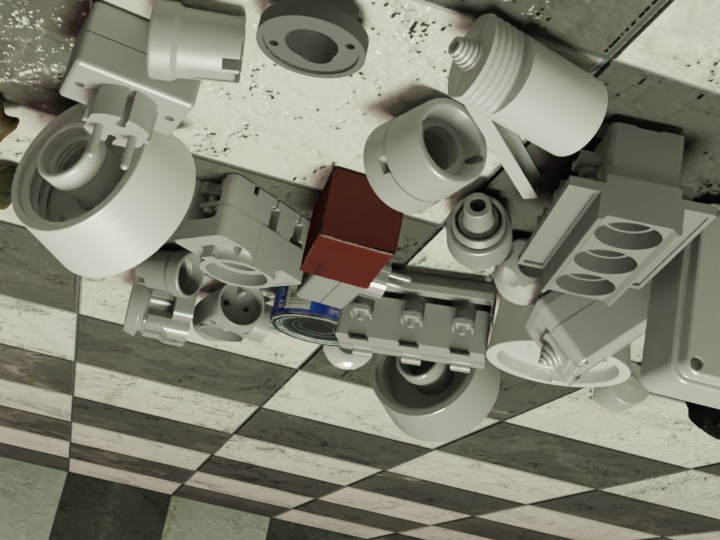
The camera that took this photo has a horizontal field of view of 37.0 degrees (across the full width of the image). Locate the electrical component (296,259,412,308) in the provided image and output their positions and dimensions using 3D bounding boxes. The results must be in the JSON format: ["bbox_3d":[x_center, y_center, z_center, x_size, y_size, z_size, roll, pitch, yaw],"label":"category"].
[{"bbox_3d":[0.000,0.000,0.804,0.077,0.047,0.066,16,160,-13],"label":"electrical component"}]

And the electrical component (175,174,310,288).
[{"bbox_3d":[-0.083,-0.022,0.776,0.050,0.055,0.089,-5,155,38],"label":"electrical component"}]

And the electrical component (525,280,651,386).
[{"bbox_3d":[0.155,0.031,0.732,0.096,0.061,0.061,-31,163,-11],"label":"electrical component"}]

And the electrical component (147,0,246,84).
[{"bbox_3d":[-0.083,-0.115,0.551,0.046,0.040,0.040,7,160,-5],"label":"electrical component"}]

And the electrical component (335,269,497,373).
[{"bbox_3d":[0.045,0.039,0.863,0.121,0.063,0.078,8,159,9],"label":"electrical component"}]

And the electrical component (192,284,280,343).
[{"bbox_3d":[-0.105,0.044,0.984,0.079,0.044,0.077,20,158,-21],"label":"electrical component"}]

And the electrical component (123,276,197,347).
[{"bbox_3d":[-0.185,0.036,0.991,0.057,0.058,0.078,13,160,-12],"label":"electrical component"}]

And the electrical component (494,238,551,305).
[{"bbox_3d":[0.115,0.004,0.759,0.043,0.043,0.062,12,161,0],"label":"electrical component"}]

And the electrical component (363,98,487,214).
[{"bbox_3d":[0.037,-0.064,0.600,0.055,0.055,0.047,22,154,-28],"label":"electrical component"}]

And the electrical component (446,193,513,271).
[{"bbox_3d":[0.076,-0.028,0.691,0.043,0.043,0.062,8,159,11],"label":"electrical component"}]

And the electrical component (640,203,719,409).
[{"bbox_3d":[0.222,0.023,0.650,0.078,0.113,0.057,14,163,-7],"label":"electrical component"}]

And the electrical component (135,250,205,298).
[{"bbox_3d":[-0.161,0.001,0.910,0.046,0.040,0.040,8,161,27],"label":"electrical component"}]

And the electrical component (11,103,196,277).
[{"bbox_3d":[-0.163,-0.057,0.660,0.108,0.108,0.060,0,151,28],"label":"electrical component"}]

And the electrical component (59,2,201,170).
[{"bbox_3d":[-0.127,-0.092,0.582,0.066,0.076,0.047,19,159,-21],"label":"electrical component"}]

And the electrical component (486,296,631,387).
[{"bbox_3d":[0.154,0.044,0.819,0.108,0.060,0.108,10,160,4],"label":"electrical component"}]

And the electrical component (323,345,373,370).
[{"bbox_3d":[-0.013,0.073,1.016,0.048,0.048,0.062,13,167,-3],"label":"electrical component"}]

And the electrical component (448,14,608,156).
[{"bbox_3d":[0.076,-0.091,0.521,0.081,0.043,0.043,23,157,-30],"label":"electrical component"}]

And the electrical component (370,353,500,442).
[{"bbox_3d":[0.061,0.087,0.927,0.108,0.108,0.060,1,152,27],"label":"electrical component"}]

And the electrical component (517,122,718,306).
[{"bbox_3d":[0.144,-0.031,0.618,0.079,0.063,0.121,12,160,-1],"label":"electrical component"}]

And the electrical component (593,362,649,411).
[{"bbox_3d":[0.234,0.109,0.983,0.040,0.040,0.078,14,160,-6],"label":"electrical component"}]
